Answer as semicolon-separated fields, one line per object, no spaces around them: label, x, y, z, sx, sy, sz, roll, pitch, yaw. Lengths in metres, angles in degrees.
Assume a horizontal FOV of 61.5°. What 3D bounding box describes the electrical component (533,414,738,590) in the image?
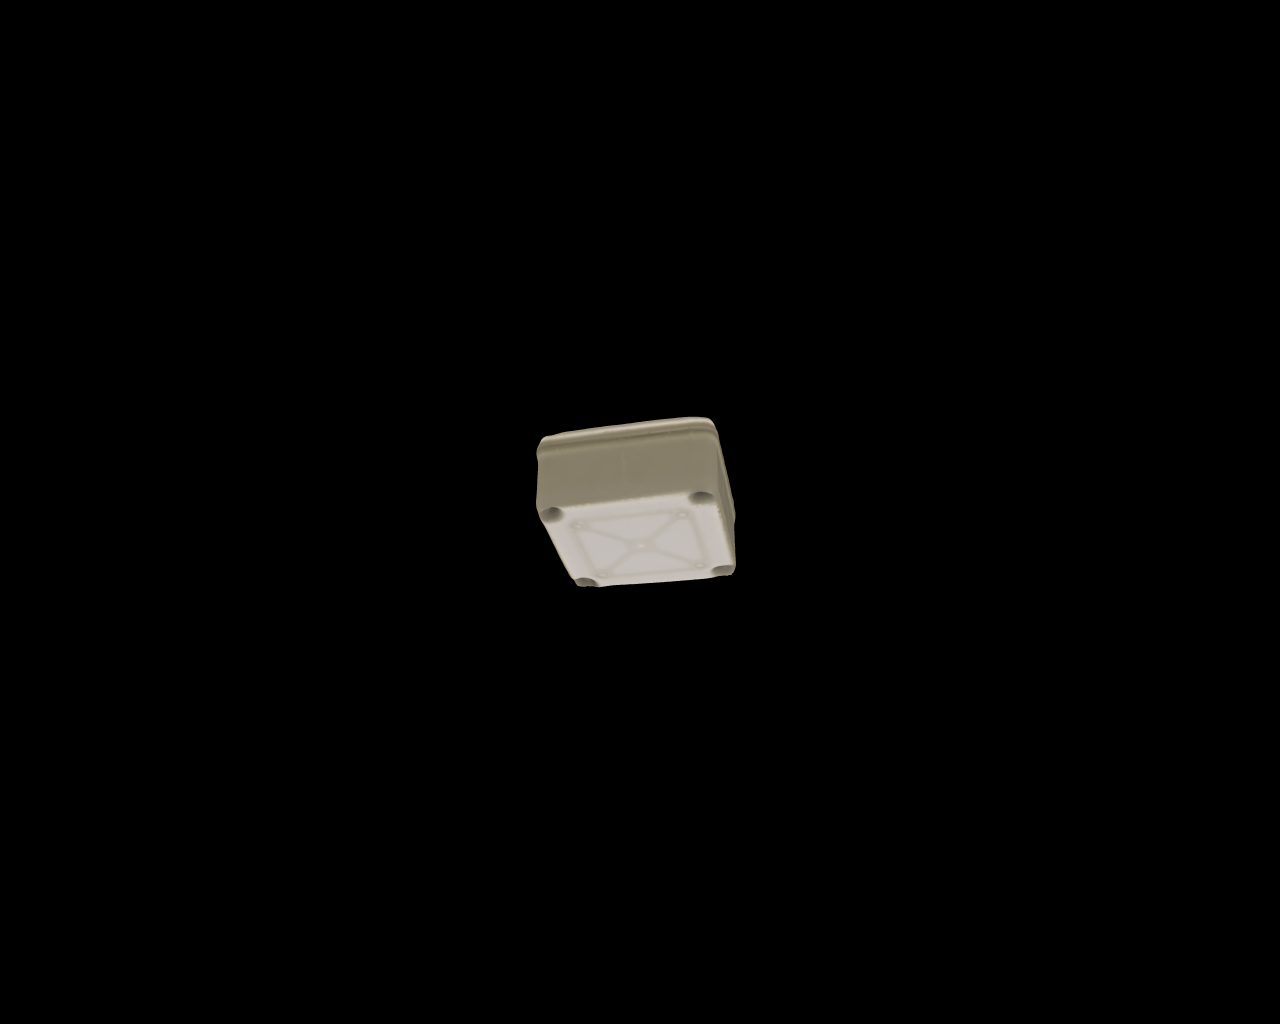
electrical component;0.001;-0.003;0.650;0.109;0.056;0.108;-6;-32;9
